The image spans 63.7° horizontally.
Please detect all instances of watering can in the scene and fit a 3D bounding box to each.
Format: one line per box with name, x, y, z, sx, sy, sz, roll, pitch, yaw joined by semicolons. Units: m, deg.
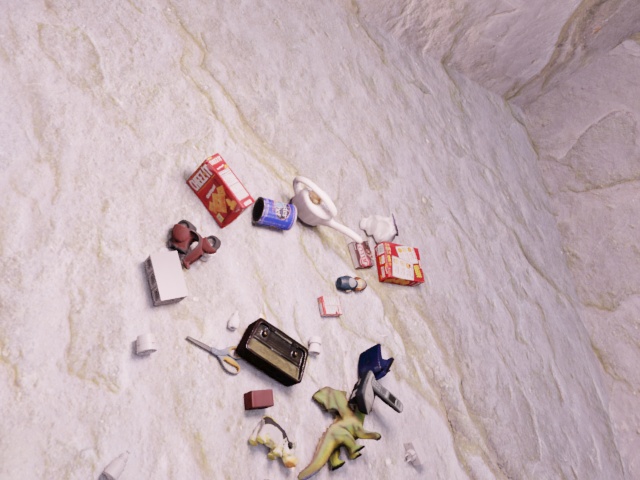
watering can;0.006;-0.100;1.988;0.346;0.222;0.105;49;66;-7

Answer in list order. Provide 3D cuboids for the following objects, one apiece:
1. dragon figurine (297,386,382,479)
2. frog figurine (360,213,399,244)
dragon figurine;0.048;0.609;1.707;0.411;0.120;0.247;-3;51;-41
frog figurine;0.252;-0.047;2.246;0.159;0.121;0.139;-5;74;-2
